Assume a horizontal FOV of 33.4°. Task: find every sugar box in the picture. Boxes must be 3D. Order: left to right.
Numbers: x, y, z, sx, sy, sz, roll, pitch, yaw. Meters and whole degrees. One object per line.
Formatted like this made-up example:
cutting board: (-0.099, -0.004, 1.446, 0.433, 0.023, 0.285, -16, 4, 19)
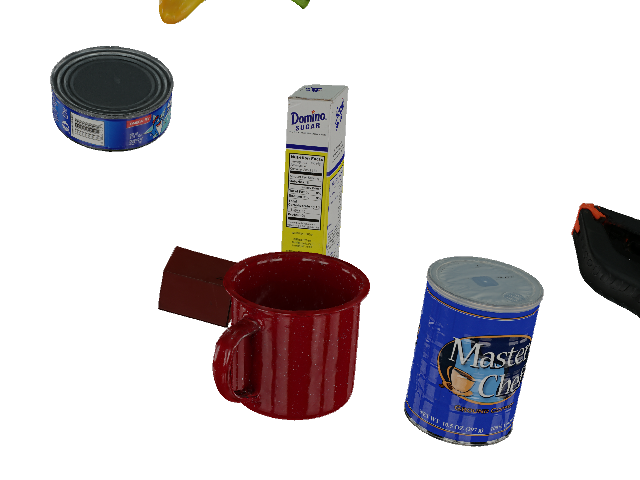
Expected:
sugar box: (-0.006, -0.046, 0.946, 0.048, 0.176, 0.093, 3, 15, 9)

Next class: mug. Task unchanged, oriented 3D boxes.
mug: (-0.024, 0.066, 0.682, 0.093, 0.081, 0.117, 19, 28, 33)

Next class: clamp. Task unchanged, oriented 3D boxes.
clamp: (0.240, 0.033, 0.716, 0.120, 0.039, 0.171, -5, 44, -26)

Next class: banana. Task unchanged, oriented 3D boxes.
banana: (-0.089, -0.244, 1.009, 0.197, 0.070, 0.037, -22, -28, -46)

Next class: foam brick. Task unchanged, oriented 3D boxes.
foam brick: (-0.125, 0.049, 1.120, 0.078, 0.051, 0.053, 16, 31, 3)

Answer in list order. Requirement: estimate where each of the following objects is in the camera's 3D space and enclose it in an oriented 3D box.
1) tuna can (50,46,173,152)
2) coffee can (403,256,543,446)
tuna can: (-0.149, -0.102, 0.765, 0.086, 0.034, 0.086, 6, 43, -5)
coffee can: (0.136, 0.098, 0.963, 0.103, 0.140, 0.103, 7, 22, -3)
